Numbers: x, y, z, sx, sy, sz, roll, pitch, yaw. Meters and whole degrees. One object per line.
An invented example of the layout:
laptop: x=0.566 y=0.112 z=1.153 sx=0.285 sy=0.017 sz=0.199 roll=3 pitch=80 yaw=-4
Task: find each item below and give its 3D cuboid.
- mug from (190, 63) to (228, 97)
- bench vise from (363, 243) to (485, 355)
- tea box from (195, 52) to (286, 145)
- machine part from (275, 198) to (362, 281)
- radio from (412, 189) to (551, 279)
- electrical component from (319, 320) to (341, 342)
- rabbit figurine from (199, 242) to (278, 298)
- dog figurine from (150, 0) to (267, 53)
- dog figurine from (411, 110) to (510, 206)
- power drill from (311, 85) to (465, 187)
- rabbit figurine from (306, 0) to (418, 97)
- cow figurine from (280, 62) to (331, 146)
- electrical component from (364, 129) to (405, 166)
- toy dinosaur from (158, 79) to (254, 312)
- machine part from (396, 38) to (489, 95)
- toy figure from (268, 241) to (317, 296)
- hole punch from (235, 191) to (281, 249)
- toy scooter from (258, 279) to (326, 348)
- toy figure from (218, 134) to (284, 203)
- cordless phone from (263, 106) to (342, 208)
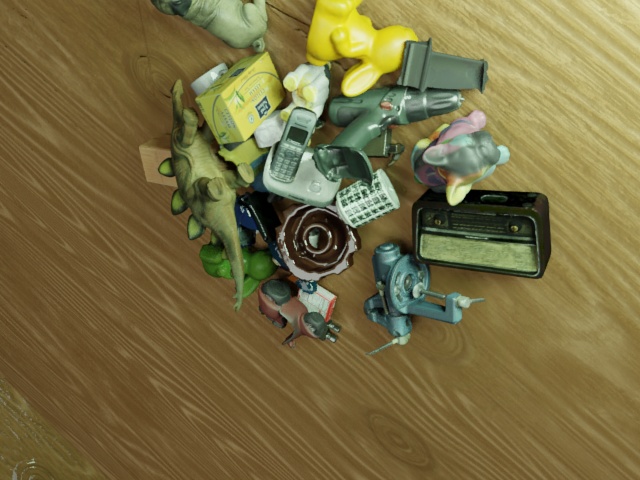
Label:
mug: x=-0.189 y=-0.292 z=1.076 sx=0.110 sy=0.081 sz=0.107 roll=-10 pitch=121 yaw=46
bench vise: x=0.184 y=0.120 z=1.041 sx=0.241 sy=0.129 sz=0.223 roll=9 pitch=106 yaw=47
tea box: x=-0.141 y=-0.262 z=0.990 sx=0.068 sy=0.170 sz=0.098 roll=-2 pitch=131 yaw=32
machine part: x=-0.002 y=-0.003 z=1.095 sx=0.180 sy=0.056 sz=0.179 roll=1 pitch=94 yaw=18
radio: x=0.279 y=-0.017 z=0.940 sx=0.230 sy=0.073 sz=0.130 roll=6 pitch=120 yaw=29
electrical component: x=0.003 y=0.206 z=1.281 sx=0.094 sy=0.021 sz=0.063 roll=28 pitch=128 yaw=17
rabbit figurine: x=-0.181 y=0.061 z=1.256 sx=0.170 sy=0.121 sz=0.158 roll=10 pitch=126 yaw=10
dog figurine: x=-0.192 y=-0.393 z=0.943 sx=0.172 sy=0.190 sz=0.121 roll=45 pitch=131 yaw=0
dog figurine: x=0.200 y=-0.117 z=0.839 sx=0.192 sy=0.219 sz=0.108 roll=-24 pitch=99 yaw=39
power drill: x=0.095 y=-0.183 z=0.878 sx=0.232 sy=0.207 sz=0.085 roll=11 pitch=147 yaw=34
rabbit figurine: x=0.068 y=-0.316 z=0.874 sx=0.173 sy=0.122 sz=0.162 roll=15 pitch=115 yaw=-1
cow figurine: x=-0.022 y=-0.250 z=0.994 sx=0.068 sy=0.098 sz=0.167 roll=29 pitch=147 yaw=11
electrical component: x=0.102 y=-0.174 z=0.984 sx=0.102 sy=0.045 sz=0.078 roll=-1 pitch=87 yaw=30
toy dinosaur: x=-0.217 y=-0.093 z=1.050 sx=0.198 sy=0.105 sz=0.471 roll=-30 pitch=77 yaw=50
machine part: x=0.196 y=-0.268 z=0.842 sx=0.139 sy=0.039 sz=0.084 roll=12 pitch=109 yaw=3
toy figure: x=-0.056 y=0.055 z=1.205 sx=0.064 sy=0.058 sz=0.154 roll=-32 pitch=96 yaw=25
hole punch: x=-0.145 y=-0.040 z=1.135 sx=0.092 sy=0.142 sz=0.115 roll=-21 pitch=92 yaw=21
toy scooter: x=-0.078 y=0.182 z=1.247 sx=0.184 sy=0.075 sz=0.135 roll=37 pitch=132 yaw=13
toy figure: x=-0.130 y=-0.163 z=1.109 sx=0.089 sy=0.082 sz=0.180 roll=-44 pitch=80 yaw=7
cordless phone: x=-0.016 y=-0.156 z=0.983 sx=0.146 sy=0.089 sz=0.184 roll=17 pitch=136 yaw=-10
